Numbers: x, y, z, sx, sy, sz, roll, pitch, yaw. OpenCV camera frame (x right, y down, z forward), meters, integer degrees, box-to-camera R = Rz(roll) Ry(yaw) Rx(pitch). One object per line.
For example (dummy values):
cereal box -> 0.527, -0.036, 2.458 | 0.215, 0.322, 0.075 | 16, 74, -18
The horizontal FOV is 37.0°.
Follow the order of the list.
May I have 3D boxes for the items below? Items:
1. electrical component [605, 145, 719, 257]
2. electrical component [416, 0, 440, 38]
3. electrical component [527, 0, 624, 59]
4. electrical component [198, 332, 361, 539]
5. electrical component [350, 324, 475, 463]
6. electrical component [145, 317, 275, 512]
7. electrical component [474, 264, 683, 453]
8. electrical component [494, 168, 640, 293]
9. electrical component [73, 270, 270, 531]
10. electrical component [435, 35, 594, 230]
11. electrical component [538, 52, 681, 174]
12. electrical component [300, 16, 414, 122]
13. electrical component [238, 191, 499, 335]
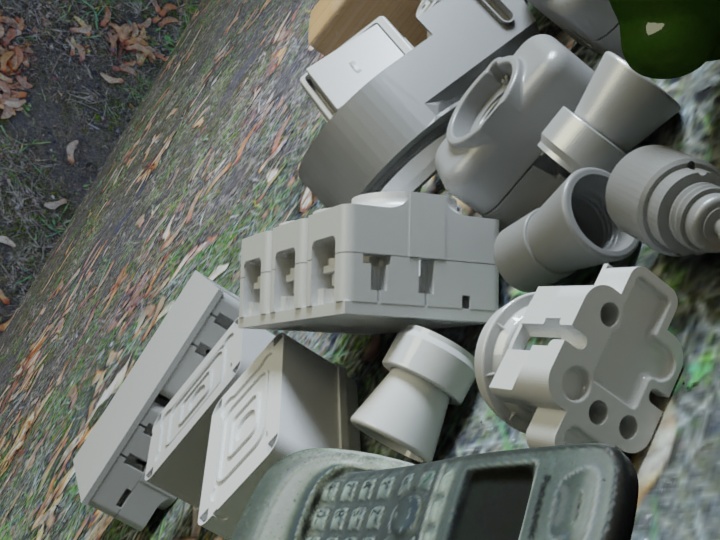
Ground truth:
electrical component -> 0.128, -0.025, 0.426 | 0.040, 0.040, 0.078 | -54, 20, 7
electrical component -> 0.066, -0.188, 0.781 | 0.052, 0.074, 0.138 | -48, 21, 23
electrical component -> 0.132, -0.159, 0.602 | 0.053, 0.059, 0.095 | -52, 20, 12
electrical component -> -0.043, 0.101, 0.611 | 0.078, 0.057, 0.113 | -48, 21, 22
electrical component -> 0.027, 0.060, 0.526 | 0.055, 0.045, 0.045 | -61, 20, -12
electrical component -> -0.087, 0.098, 0.718 | 0.113, 0.057, 0.078 | -50, 20, 18
electrical component -> 0.081, 0.037, 0.417 | 0.078, 0.058, 0.057 | -61, 23, -15
electrical component -> 0.092, -0.015, 0.498 | 0.065, 0.044, 0.044 | -36, 28, 55
electrical component -> -0.147, 0.101, 0.852 | 0.186, 0.060, 0.105 | -58, 19, -3
electrical component -> 0.087, -0.074, 0.575 | 0.095, 0.059, 0.053 | -50, 20, 16
electrical component -> 0.118, -0.069, 0.515 | 0.055, 0.045, 0.045 | -52, 20, 13
electrical component -> 0.013, -0.140, 0.795 | 0.096, 0.061, 0.061 | -37, 56, 3
electrical component -> 0.000, 0.000, 0.593 | 0.150, 0.089, 0.061 | -12, 75, 63
